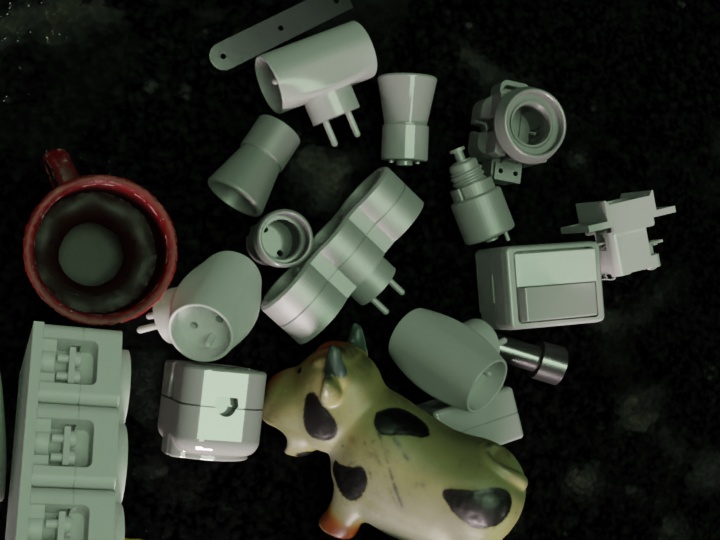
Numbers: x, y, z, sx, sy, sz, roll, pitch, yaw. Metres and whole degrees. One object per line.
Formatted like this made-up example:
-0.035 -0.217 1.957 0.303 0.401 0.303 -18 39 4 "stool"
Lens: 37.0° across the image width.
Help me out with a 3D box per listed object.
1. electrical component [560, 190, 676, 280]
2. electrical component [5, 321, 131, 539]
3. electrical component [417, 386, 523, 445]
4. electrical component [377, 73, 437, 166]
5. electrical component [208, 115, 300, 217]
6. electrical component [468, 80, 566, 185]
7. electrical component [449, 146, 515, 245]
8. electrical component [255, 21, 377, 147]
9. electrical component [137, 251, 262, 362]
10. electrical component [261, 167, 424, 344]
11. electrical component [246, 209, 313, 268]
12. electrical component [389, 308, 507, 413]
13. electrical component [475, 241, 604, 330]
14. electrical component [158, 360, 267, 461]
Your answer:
0.207 -0.027 0.851 0.081 0.042 0.063 -13 94 -19 "electrical component"
-0.178 0.119 0.656 0.062 0.089 0.150 7 61 -20 "electrical component"
0.083 0.131 0.798 0.066 0.047 0.076 -15 93 -20 "electrical component"
0.034 -0.110 0.794 0.044 0.044 0.065 1 92 -20 "electrical component"
-0.071 -0.076 0.755 0.044 0.044 0.065 36 72 -15 "electrical component"
0.120 -0.107 0.815 0.058 0.057 0.078 9 85 -19 "electrical component"
0.087 -0.055 0.810 0.040 0.040 0.078 -24 95 -19 "electrical component"
-0.025 -0.128 0.771 0.077 0.044 0.079 -25 96 -19 "electrical component"
-0.112 0.027 0.723 0.079 0.077 0.043 -14 114 17 "electrical component"
0.000 0.000 0.770 0.074 0.052 0.138 43 75 -13 "electrical component"
-0.058 -0.021 0.754 0.040 0.046 0.040 1 88 -20 "electrical component"
0.075 0.059 0.785 0.079 0.077 0.043 -22 133 -41 "electrical component"
0.144 0.011 0.817 0.096 0.061 0.061 -4 89 -20 "electrical component"
-0.099 0.092 0.708 0.054 0.095 0.059 7 86 -20 "electrical component"
